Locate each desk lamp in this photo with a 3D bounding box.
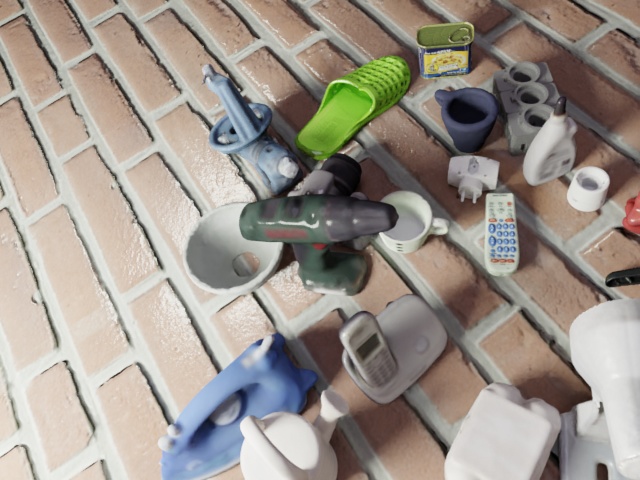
[{"bbox_3d":[0.337,0.195,0.635,0.117,0.214,0.203,3,61,15],"label":"desk lamp"}]

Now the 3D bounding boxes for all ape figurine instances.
[{"bbox_3d":[0.473,-0.051,0.820,0.078,0.092,0.076,-33,58,-7],"label":"ape figurine"}]

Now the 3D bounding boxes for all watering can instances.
[{"bbox_3d":[-0.040,0.255,0.696,0.100,0.194,0.173,20,66,23],"label":"watering can"}]

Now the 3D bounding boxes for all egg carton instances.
[{"bbox_3d":[0.225,0.255,0.710,0.107,0.069,0.150,23,68,24],"label":"egg carton"}]

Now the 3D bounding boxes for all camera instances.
[{"bbox_3d":[0.027,-0.074,0.930,0.142,0.101,0.137,19,66,22],"label":"camera"}]

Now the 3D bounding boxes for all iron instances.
[{"bbox_3d":[-0.132,0.228,0.764,0.258,0.142,0.118,-41,60,-12],"label":"iron"}]

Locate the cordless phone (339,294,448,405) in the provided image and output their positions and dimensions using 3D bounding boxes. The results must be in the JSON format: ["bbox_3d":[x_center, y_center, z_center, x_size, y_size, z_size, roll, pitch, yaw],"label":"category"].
[{"bbox_3d":[0.092,0.124,0.748,0.148,0.185,0.094,-43,60,-13],"label":"cordless phone"}]

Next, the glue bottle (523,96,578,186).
[{"bbox_3d":[0.351,-0.152,0.859,0.078,0.173,0.037,-21,58,0],"label":"glue bottle"}]

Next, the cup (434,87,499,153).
[{"bbox_3d":[0.238,-0.197,0.958,0.092,0.095,0.117,-43,60,-13],"label":"cup"}]

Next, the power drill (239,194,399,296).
[{"bbox_3d":[0.008,0.003,0.825,0.229,0.209,0.075,5,61,16],"label":"power drill"}]

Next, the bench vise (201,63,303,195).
[{"bbox_3d":[-0.110,-0.192,0.959,0.206,0.220,0.121,22,67,23],"label":"bench vise"}]

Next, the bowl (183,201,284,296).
[{"bbox_3d":[-0.130,0.025,0.923,0.167,0.075,0.167,-6,59,10],"label":"bowl"}]
